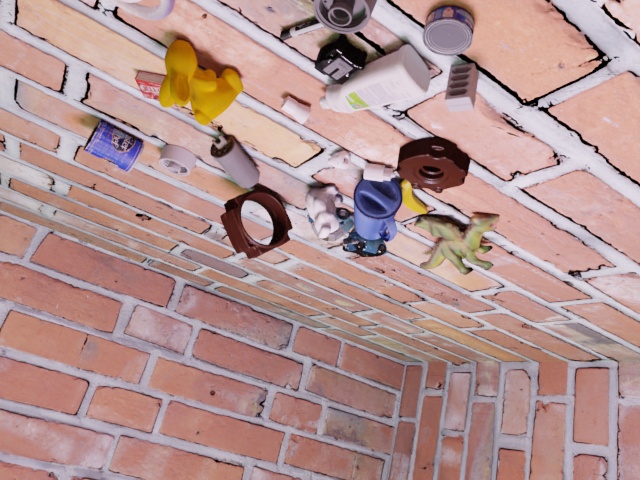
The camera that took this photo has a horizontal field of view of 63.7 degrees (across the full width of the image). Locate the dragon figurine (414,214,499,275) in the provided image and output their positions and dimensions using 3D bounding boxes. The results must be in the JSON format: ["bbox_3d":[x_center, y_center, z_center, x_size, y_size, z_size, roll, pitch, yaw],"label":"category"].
[{"bbox_3d":[0.398,-0.002,1.618,0.240,0.125,0.406,44,146,-20],"label":"dragon figurine"}]

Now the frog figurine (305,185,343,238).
[{"bbox_3d":[0.005,-0.078,1.552,0.123,0.162,0.135,15,158,2],"label":"frog figurine"}]

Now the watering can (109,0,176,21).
[{"bbox_3d":[-0.354,-0.495,0.827,0.224,0.106,0.342,-3,152,34],"label":"watering can"}]
